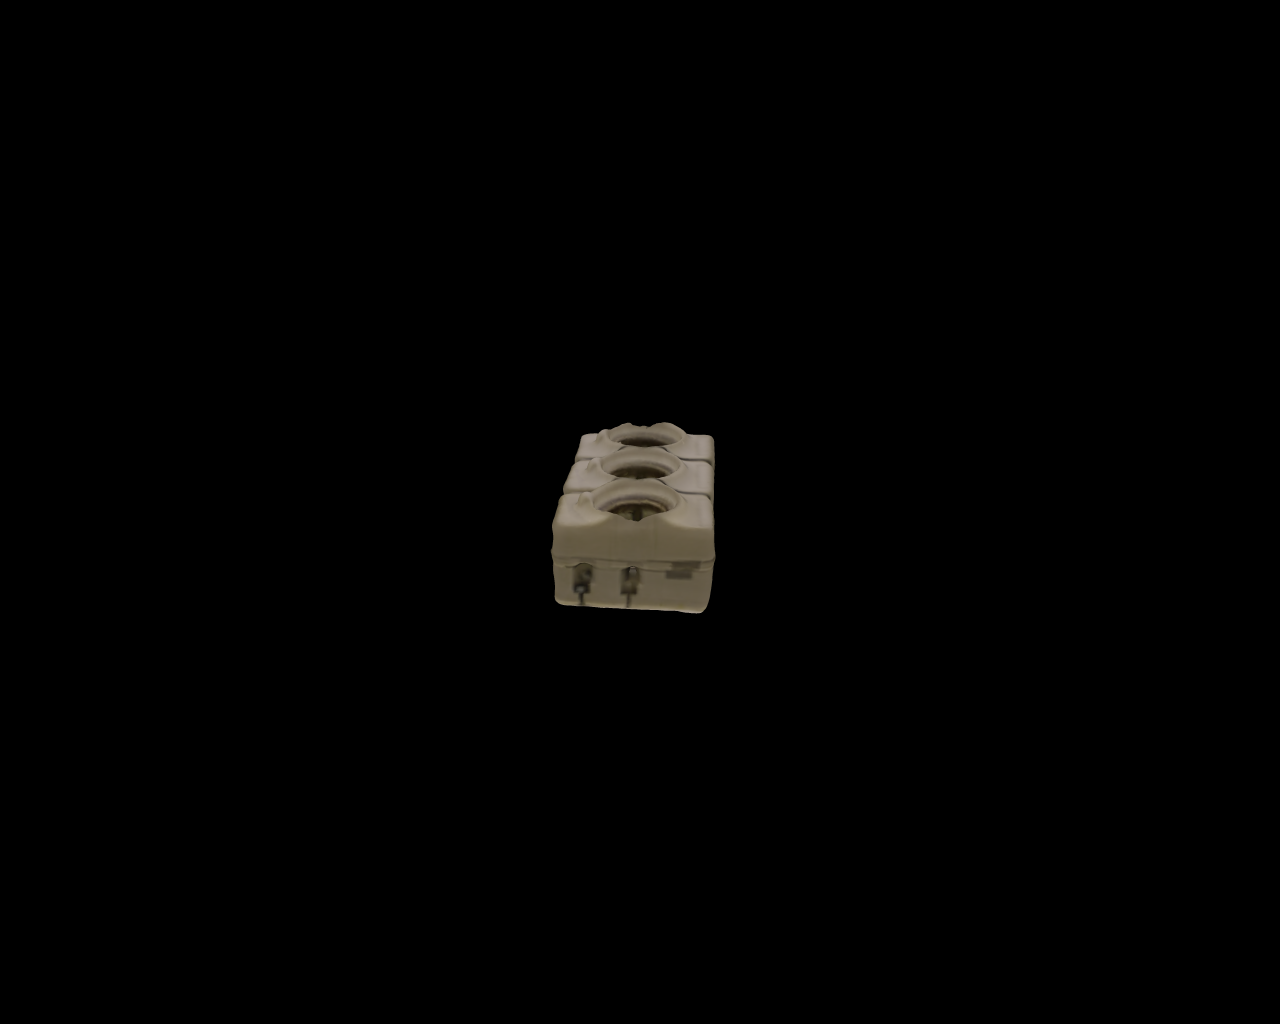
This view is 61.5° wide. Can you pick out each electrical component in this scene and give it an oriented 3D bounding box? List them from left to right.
[{"bbox_3d":[0.001,-0.003,0.650,0.089,0.061,0.150,1,24,3],"label":"electrical component"}]
